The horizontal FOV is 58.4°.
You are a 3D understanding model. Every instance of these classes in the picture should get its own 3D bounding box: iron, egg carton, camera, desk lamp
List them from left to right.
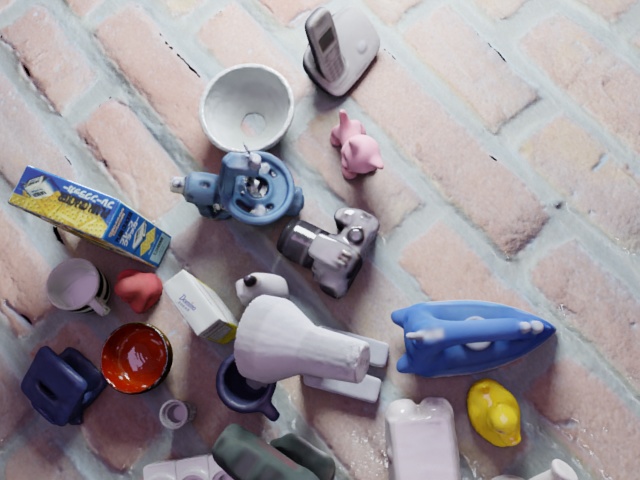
[{"bbox_3d":[-0.004,0.162,0.828,0.203,0.213,0.118,13,78,8],"label":"desk lamp"},{"bbox_3d":[0.008,0.003,0.922,0.136,0.101,0.143,27,80,10],"label":"camera"},{"bbox_3d":[0.152,0.313,0.854,0.107,0.069,0.150,-6,76,3],"label":"egg carton"},{"bbox_3d":[0.239,0.138,0.851,0.258,0.141,0.118,-6,76,3],"label":"iron"}]

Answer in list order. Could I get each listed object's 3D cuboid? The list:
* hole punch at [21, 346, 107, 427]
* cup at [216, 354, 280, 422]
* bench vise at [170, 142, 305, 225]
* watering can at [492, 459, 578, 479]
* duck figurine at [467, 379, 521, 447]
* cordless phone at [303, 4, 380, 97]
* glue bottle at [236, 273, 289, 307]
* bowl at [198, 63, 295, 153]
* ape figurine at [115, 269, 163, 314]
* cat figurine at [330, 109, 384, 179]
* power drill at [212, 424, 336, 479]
[{"bbox_3d":[-0.413,0.234,0.908,0.108,0.091,0.101,37,82,12],"label":"hole punch"},{"bbox_3d":[-0.096,0.227,0.881,0.092,0.095,0.117,-41,77,-5],"label":"cup"},{"bbox_3d":[-0.137,-0.078,0.892,0.207,0.220,0.121,-14,76,1],"label":"bench vise"},{"bbox_3d":[0.277,0.374,0.765,0.100,0.194,0.173,13,78,8],"label":"watering can"},{"bbox_3d":[0.264,0.257,0.849,0.077,0.086,0.104,-23,76,-1],"label":"duck figurine"},{"bbox_3d":[0.032,-0.342,0.958,0.094,0.185,0.148,34,82,12],"label":"cordless phone"},{"bbox_3d":[-0.095,0.073,0.877,0.078,0.173,0.037,-15,76,2],"label":"glue bottle"},{"bbox_3d":[-0.122,-0.217,0.998,0.167,0.075,0.167,-1,77,5],"label":"bowl"},{"bbox_3d":[-0.303,0.080,0.934,0.076,0.092,0.078,-10,76,2],"label":"ape figurine"},{"bbox_3d":[0.059,-0.157,0.947,0.067,0.118,0.128,-21,76,0],"label":"cat figurine"},{"bbox_3d":[-0.034,0.332,0.793,0.229,0.208,0.076,28,81,11],"label":"power drill"}]
